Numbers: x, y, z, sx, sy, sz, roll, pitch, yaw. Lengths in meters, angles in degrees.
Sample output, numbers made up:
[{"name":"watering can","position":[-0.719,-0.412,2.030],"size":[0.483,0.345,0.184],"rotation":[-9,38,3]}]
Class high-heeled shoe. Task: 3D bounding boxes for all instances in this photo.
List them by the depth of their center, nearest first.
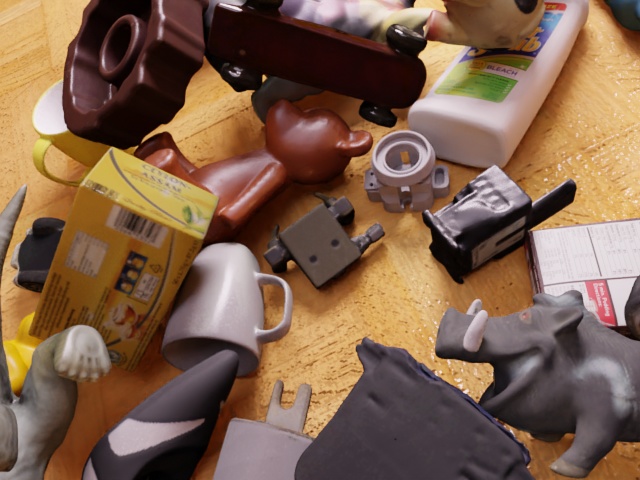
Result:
[{"name":"high-heeled shoe","position":[-0.107,0.211,0.381],"size":[0.145,0.086,0.248],"rotation":[38,87,23]}]

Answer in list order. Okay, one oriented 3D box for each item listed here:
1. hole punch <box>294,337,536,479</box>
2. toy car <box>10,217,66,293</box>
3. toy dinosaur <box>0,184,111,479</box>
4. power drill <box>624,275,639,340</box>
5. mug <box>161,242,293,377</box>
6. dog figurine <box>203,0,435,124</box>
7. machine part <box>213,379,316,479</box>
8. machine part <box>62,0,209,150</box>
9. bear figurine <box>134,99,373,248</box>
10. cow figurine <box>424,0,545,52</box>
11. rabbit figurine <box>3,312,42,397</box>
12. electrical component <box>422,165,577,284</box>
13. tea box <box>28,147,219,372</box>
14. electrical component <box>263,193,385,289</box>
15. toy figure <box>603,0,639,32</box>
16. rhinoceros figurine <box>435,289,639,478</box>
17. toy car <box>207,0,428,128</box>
[{"name":"hole punch","position":[0.064,0.149,0.357],"size":[0.142,0.092,0.116],"rotation":[36,86,34]},{"name":"toy car","position":[-0.228,0.015,0.551],"size":[0.202,0.056,0.073],"rotation":[-4,68,16]},{"name":"toy dinosaur","position":[-0.222,0.179,0.335],"size":[0.192,0.131,0.405],"rotation":[-23,62,22]},{"name":"power drill","position":[0.302,0.053,0.317],"size":[0.207,0.085,0.232],"rotation":[35,43,25]},{"name":"mug","position":[-0.077,0.053,0.468],"size":[0.110,0.080,0.107],"rotation":[-14,51,19]},{"name":"dog figurine","position":[0.005,-0.223,0.549],"size":[0.219,0.191,0.108],"rotation":[-18,51,24]},{"name":"machine part","position":[-0.050,0.217,0.370],"size":[0.079,0.079,0.243],"rotation":[5,64,19]},{"name":"machine part","position":[-0.177,-0.173,0.506],"size":[0.179,0.056,0.179],"rotation":[-13,68,36]},{"name":"bear figurine","position":[-0.061,-0.081,0.513],"size":[0.196,0.131,0.120],"rotation":[-36,29,2]},{"name":"cow figurine","position":[0.172,-0.253,0.486],"size":[0.127,0.085,0.195],"rotation":[16,63,-2]},{"name":"rabbit figurine","position":[-0.308,0.123,0.445],"size":[0.122,0.173,0.162],"rotation":[-4,56,10]},{"name":"electrical component","position":[0.148,-0.022,0.446],"size":[0.119,0.074,0.048],"rotation":[-35,58,0]},{"name":"tea box","position":[-0.164,0.022,0.446],"size":[0.169,0.098,0.068],"rotation":[-53,18,31]},{"name":"electrical component","position":[-0.002,0.000,0.500],"size":[0.102,0.045,0.078],"rotation":[-42,87,-6]},{"name":"toy figure","position":[0.312,-0.272,0.535],"size":[0.089,0.082,0.180],"rotation":[-10,62,10]},{"name":"rhinoceros figurine","position":[0.171,0.090,0.352],"size":[0.191,0.073,0.112],"rotation":[8,96,17]},{"name":"toy car","position":[0.001,-0.167,0.492],"size":[0.202,0.089,0.053],"rotation":[11,31,-13]}]
